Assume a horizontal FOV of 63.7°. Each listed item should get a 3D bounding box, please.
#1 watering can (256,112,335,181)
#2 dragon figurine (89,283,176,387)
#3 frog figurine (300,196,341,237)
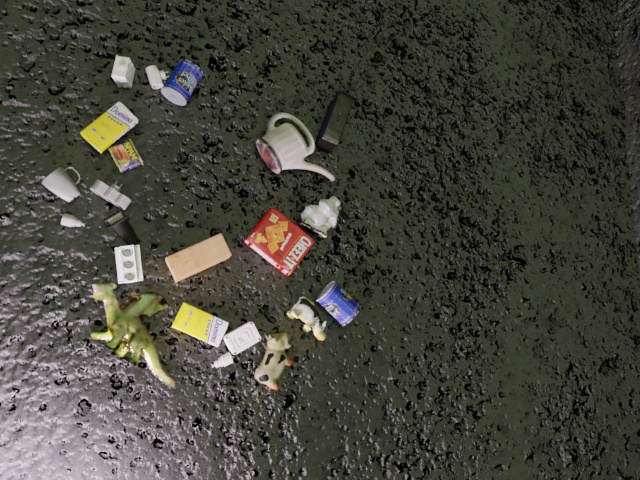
[{"bbox_3d":[-0.105,-0.334,2.007,0.226,0.103,0.348,-34,89,-20],"label":"watering can"},{"bbox_3d":[-0.597,0.285,1.718,0.407,0.121,0.247,38,61,-16],"label":"dragon figurine"},{"bbox_3d":[0.006,-0.099,1.976,0.138,0.121,0.161,27,77,8],"label":"frog figurine"}]
